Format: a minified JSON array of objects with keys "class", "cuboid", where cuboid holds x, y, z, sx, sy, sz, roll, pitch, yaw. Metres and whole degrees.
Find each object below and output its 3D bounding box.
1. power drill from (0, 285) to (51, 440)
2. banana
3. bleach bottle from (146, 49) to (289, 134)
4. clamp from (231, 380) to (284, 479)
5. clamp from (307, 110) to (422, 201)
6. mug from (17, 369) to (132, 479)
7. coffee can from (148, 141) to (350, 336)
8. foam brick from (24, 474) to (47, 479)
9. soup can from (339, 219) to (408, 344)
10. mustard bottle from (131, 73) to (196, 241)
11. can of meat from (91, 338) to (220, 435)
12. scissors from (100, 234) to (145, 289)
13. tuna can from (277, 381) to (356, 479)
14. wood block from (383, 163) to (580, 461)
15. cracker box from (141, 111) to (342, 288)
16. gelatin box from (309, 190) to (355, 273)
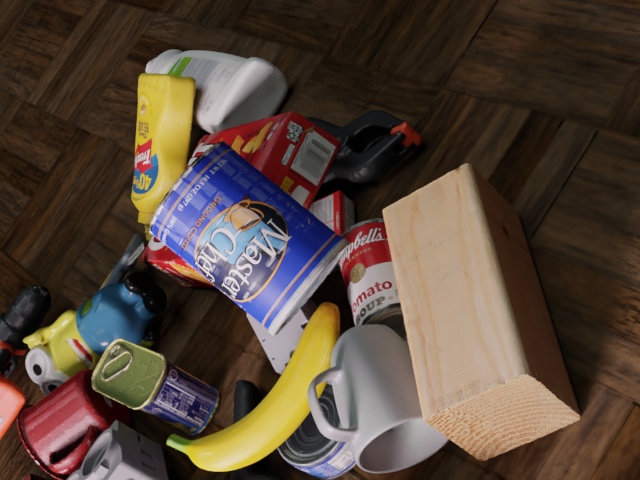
[{"class":"power drill","cuboid":[-0.368,0.153,1.219,0.184,0.057,0.188,-55,19,10]},{"class":"banana","cuboid":[-0.045,0.139,0.912,0.198,0.037,0.069,-41,81,9]},{"class":"bleach bottle","cuboid":[-0.142,-0.190,1.291,0.102,0.068,0.251,-57,38,-2]},{"class":"clamp","cuboid":[-0.067,0.224,0.939,0.210,0.036,0.164,27,84,52]},{"class":"clamp","cuboid":[0.024,-0.079,1.075,0.172,0.039,0.120,-4,65,49]},{"class":"mug","cuboid":[-0.248,0.192,1.087,0.081,0.093,0.117,-37,20,10]},{"class":"coffee can","cuboid":[-0.060,-0.001,0.911,0.103,0.140,0.103,-50,-5,-6]},{"class":"foam brick","cuboid":[-0.300,0.290,1.100,0.078,0.051,0.053,-43,42,12]},{"class":"soup can","cuboid":[0.056,0.041,0.935,0.069,0.068,0.102,-33,44,21]},{"class":"mustard bottle","cuboid":[-0.182,-0.093,1.223,0.096,0.058,0.192,16,103,58]},{"class":"can of meat","cuboid":[-0.160,0.146,1.047,0.102,0.083,0.057,12,71,47]},{"class":"scissors","cuboid":[-0.204,0.011,1.176,0.202,0.016,0.096,-42,19,54]},{"class":"tuna can","cuboid":[0.003,0.161,0.923,0.086,0.033,0.086,-24,48,29]},{"class":"wood block","cuboid":[0.123,0.054,0.844,0.090,0.090,0.206,-30,45,24]},{"class":"cracker box","cuboid":[-0.087,-0.036,1.082,0.214,0.072,0.164,-2,59,61]},{"class":"gelatin box","cuboid":[-0.007,0.001,1.051,0.089,0.030,0.073,-23,50,30]}]
